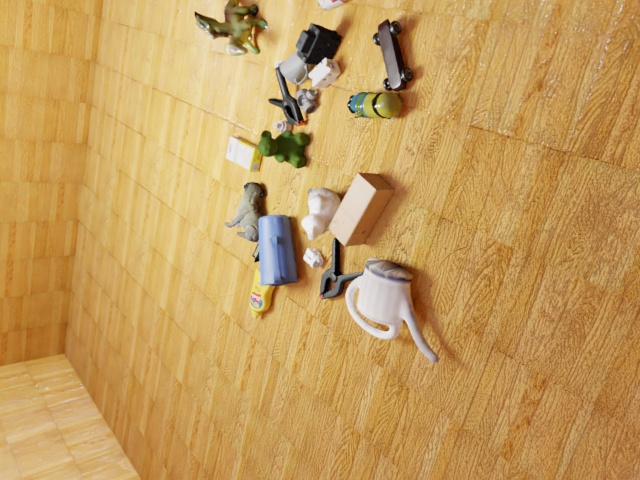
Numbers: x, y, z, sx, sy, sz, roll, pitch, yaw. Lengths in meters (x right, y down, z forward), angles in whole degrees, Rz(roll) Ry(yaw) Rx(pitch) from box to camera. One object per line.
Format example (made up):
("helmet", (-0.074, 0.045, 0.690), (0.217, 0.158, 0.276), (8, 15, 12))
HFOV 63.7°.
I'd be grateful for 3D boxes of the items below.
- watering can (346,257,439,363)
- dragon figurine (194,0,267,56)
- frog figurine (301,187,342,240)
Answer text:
("watering can", (0.207, 0.180, 1.434), (0.350, 0.104, 0.222), (23, 107, 43))
("dragon figurine", (-0.339, -0.798, 1.868), (0.417, 0.244, 0.120), (59, 135, 24))
("frog figurine", (0.005, -0.080, 1.590), (0.122, 0.163, 0.134), (-5, 126, 17))
